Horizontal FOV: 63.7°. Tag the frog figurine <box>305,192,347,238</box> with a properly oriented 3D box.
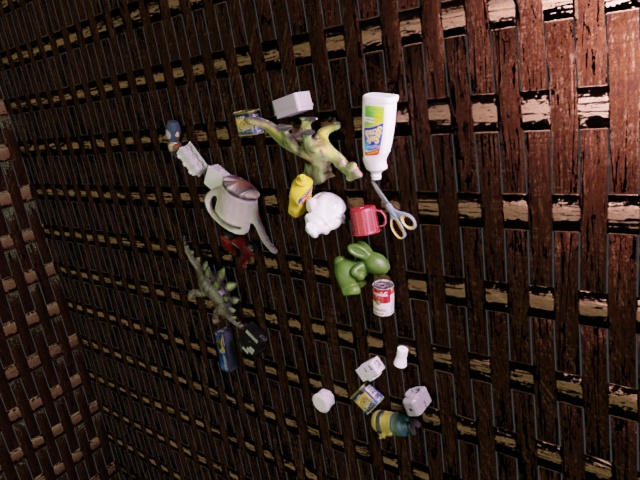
[{"bbox_3d":[0.005,-0.083,1.647,0.138,0.161,0.120,46,130,14],"label":"frog figurine"}]

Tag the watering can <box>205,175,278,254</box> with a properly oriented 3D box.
[{"bbox_3d":[-0.279,-0.104,1.920,0.349,0.106,0.219,30,125,11],"label":"watering can"}]

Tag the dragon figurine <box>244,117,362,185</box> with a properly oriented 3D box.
[{"bbox_3d":[-0.048,-0.269,1.636,0.412,0.124,0.237,15,134,27],"label":"dragon figurine"}]
